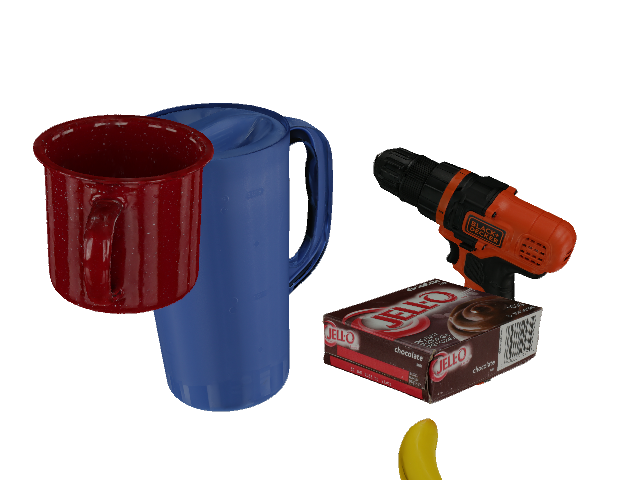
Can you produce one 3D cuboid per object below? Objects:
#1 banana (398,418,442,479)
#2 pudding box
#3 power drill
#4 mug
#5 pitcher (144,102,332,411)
[{"bbox_3d":[0.110,0.231,1.022,0.069,0.037,0.198,9,21,-21],"label":"banana"},{"bbox_3d":[0.071,0.060,0.674,0.113,0.039,0.090,-12,20,-43],"label":"pudding box"},{"bbox_3d":[0.115,0.024,0.931,0.185,0.188,0.057,29,43,23],"label":"power drill"},{"bbox_3d":[-0.105,-0.008,0.563,0.093,0.081,0.117,4,26,-3],"label":"mug"},{"bbox_3d":[-0.075,0.013,0.889,0.149,0.243,0.144,6,28,17],"label":"pitcher"}]
